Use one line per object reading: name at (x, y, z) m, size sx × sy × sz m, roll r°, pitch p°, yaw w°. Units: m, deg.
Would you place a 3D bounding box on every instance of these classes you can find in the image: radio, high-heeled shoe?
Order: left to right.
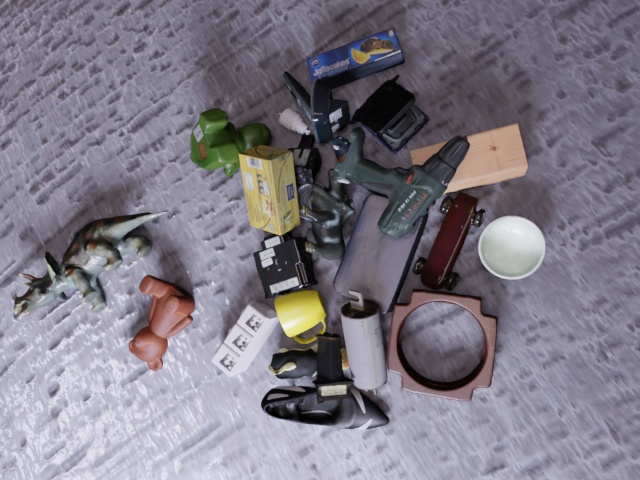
high-heeled shoe at (0.009, 0.341, 1.078) m, size 0.249 × 0.145 × 0.086 m, roll 7°, pitch 89°, yaw 17°
radio at (0.124, 0.025, 1.110) m, size 0.131 × 0.073 × 0.229 m, roll 21°, pitch 90°, yaw 16°

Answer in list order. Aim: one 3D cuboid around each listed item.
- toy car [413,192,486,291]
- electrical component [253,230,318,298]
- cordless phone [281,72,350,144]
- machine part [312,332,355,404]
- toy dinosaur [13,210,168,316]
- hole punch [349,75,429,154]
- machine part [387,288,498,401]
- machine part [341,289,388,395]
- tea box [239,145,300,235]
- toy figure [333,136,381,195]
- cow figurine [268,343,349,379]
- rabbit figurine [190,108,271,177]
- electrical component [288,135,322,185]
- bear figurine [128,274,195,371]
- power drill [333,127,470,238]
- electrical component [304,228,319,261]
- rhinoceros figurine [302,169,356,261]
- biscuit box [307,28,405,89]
toy car at (0.262, 0.005, 1.084) m, size 0.089 × 0.053 × 0.202 m, roll 24°, pitch 93°, yaw 31°
electrical component at (-0.077, 0.048, 1.158) m, size 0.115 × 0.058 × 0.134 m, roll -18°, pitch 82°, yaw 24°
cordless phone at (-0.025, -0.305, 1.135) m, size 0.089 × 0.146 × 0.184 m, roll -38°, pitch 78°, yaw -1°
machine part at (0.023, 0.252, 1.069) m, size 0.084 × 0.039 × 0.138 m, roll -7°, pitch 88°, yaw -3°
toy dinosaur at (-0.536, 0.030, 1.269) m, size 0.192 × 0.131 × 0.405 m, roll 43°, pitch 91°, yaw 13°
hole punch at (0.151, -0.259, 1.127) m, size 0.142 × 0.092 × 0.116 m, roll -46°, pitch 46°, yaw 10°
machine part at (0.239, 0.202, 1.059) m, size 0.201 × 0.087 × 0.201 m, roll 6°, pitch 86°, yaw 15°
machine part at (0.090, 0.207, 1.067) m, size 0.079 × 0.079 × 0.242 m, roll -2°, pitch 113°, yaw 15°
tea box at (-0.104, -0.105, 1.128) m, size 0.098 × 0.068 × 0.169 m, roll 19°, pitch 128°, yaw 36°
toy figure at (0.081, -0.159, 1.140) m, size 0.154 × 0.064 × 0.058 m, roll 44°, pitch 112°, yaw 13°
cow figurine at (-0.019, 0.252, 1.117) m, size 0.167 × 0.098 × 0.068 m, roll -9°, pitch 81°, yaw 8°
rabbit figurine at (-0.188, -0.203, 1.181) m, size 0.159 × 0.170 × 0.121 m, roll -43°, pitch 70°, yaw 51°
electrical component at (-0.037, -0.175, 1.176) m, size 0.075 × 0.047 × 0.119 m, roll 0°, pitch 48°, yaw 13°
bear figurine at (-0.372, 0.190, 1.204) m, size 0.120 × 0.131 × 0.196 m, roll 37°, pitch 90°, yaw 23°
power drill at (0.143, -0.135, 1.024) m, size 0.207 × 0.086 × 0.232 m, roll 31°, pitch 109°, yaw 9°
electrical component at (-0.002, -0.004, 1.170) m, size 0.063 × 0.021 × 0.094 m, roll 39°, pitch 100°, yaw 15°
rhinoceros figurine at (0.019, -0.053, 1.110) m, size 0.112 × 0.073 × 0.190 m, roll 2°, pitch 89°, yaw -6°
biscuit box at (0.075, -0.385, 1.158) m, size 0.203 × 0.062 × 0.059 m, roll -16°, pitch 81°, yaw 13°
